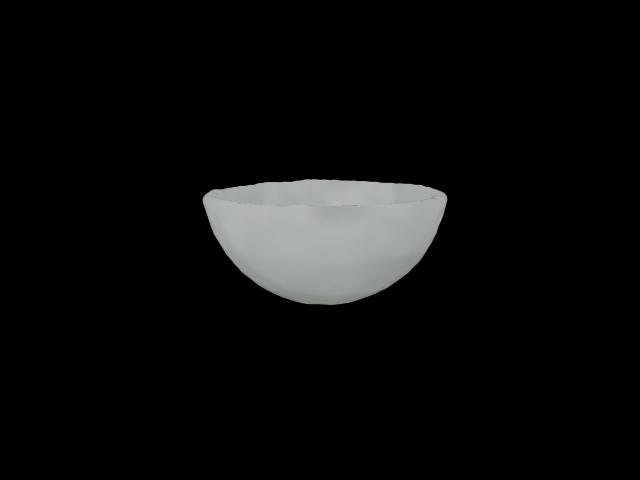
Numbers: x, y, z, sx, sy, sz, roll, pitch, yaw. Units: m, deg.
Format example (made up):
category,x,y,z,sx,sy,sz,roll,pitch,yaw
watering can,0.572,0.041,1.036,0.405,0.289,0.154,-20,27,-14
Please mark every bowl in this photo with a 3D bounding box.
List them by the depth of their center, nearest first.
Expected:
category,x,y,z,sx,sy,sz,roll,pitch,yaw
bowl,0.004,0.001,0.400,0.167,0.075,0.167,0,11,0
